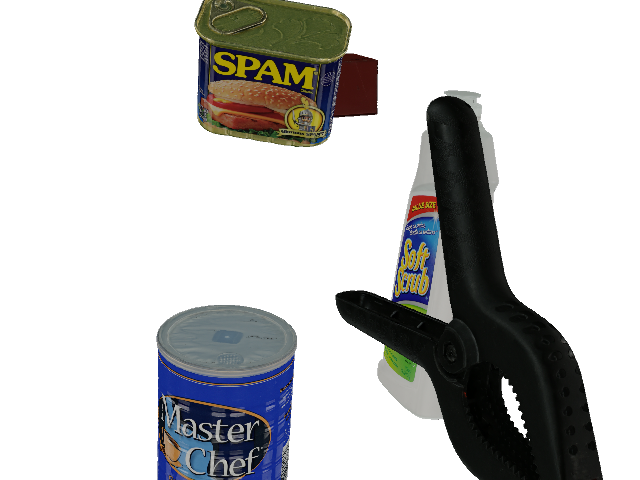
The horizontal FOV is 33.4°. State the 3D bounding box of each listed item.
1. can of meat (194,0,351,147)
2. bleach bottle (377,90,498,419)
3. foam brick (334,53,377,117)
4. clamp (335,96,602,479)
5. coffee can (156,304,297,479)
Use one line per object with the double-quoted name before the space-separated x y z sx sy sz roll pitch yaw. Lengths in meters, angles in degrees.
"can of meat" -0.035 -0.115 0.732 0.102 0.057 0.084 10 -42 1
"bleach bottle" 0.096 0.008 0.840 0.068 0.251 0.103 -2 17 -18
"foam brick" 0.007 -0.141 0.974 0.078 0.051 0.053 -7 18 -23
"clamp" 0.079 0.043 0.526 0.036 0.165 0.210 -7 44 -28
"coffee can" -0.072 0.133 0.806 0.103 0.140 0.103 3 22 -2
